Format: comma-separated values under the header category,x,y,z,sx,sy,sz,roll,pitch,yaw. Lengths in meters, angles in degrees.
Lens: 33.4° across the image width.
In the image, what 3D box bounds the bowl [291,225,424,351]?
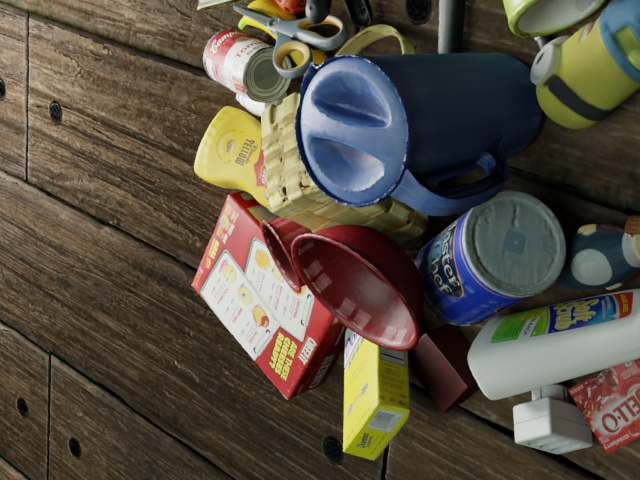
category,x,y,z,sx,sy,sz,roll,pitch,yaw
bowl,0.049,0.037,1.075,0.162,0.055,0.162,34,154,19

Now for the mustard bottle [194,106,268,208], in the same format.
category,x,y,z,sx,sy,sz,roll,pitch,yaw
mustard bottle,-0.053,-0.086,1.282,0.192,0.058,0.096,24,85,24

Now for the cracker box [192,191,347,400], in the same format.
category,x,y,z,sx,sy,sz,roll,pitch,yaw
cracker box,-0.054,0.064,1.332,0.214,0.071,0.164,46,130,26

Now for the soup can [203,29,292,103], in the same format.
category,x,y,z,sx,sy,sz,roll,pitch,yaw
soup can,-0.086,-0.207,1.267,0.102,0.068,0.068,34,124,50

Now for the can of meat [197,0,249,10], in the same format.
category,x,y,z,sx,sy,sz,roll,pitch,yaw
can of meat,-0.102,-0.313,1.215,0.102,0.057,0.084,-1,104,46

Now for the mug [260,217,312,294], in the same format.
category,x,y,z,sx,sy,sz,roll,pitch,yaw
mug,-0.008,0.001,1.200,0.093,0.081,0.117,63,167,-5

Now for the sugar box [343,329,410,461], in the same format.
category,x,y,z,sx,sy,sz,roll,pitch,yaw
sugar box,0.061,0.144,1.182,0.176,0.048,0.093,-91,24,-47

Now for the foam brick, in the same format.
category,x,y,z,sx,sy,sz,roll,pitch,yaw
foam brick,0.140,0.139,1.171,0.078,0.051,0.053,54,131,20

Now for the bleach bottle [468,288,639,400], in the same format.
category,x,y,z,sx,sy,sz,roll,pitch,yaw
bleach bottle,0.266,0.086,1.011,0.251,0.102,0.068,-22,102,39

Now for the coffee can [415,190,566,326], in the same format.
category,x,y,z,sx,sy,sz,roll,pitch,yaw
coffee can,0.163,0.021,1.046,0.103,0.102,0.140,66,160,9

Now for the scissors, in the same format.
category,x,y,z,sx,sy,sz,roll,pitch,yaw
scissors,-0.054,-0.227,1.203,0.202,0.096,0.016,15,153,42

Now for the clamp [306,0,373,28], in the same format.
category,x,y,z,sx,sy,sz,roll,pitch,yaw
clamp,0.011,-0.298,1.097,0.039,0.120,0.171,-6,104,24

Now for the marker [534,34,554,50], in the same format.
category,x,y,z,sx,sy,sz,roll,pitch,yaw
marker,0.203,-0.225,1.035,0.020,0.020,0.121,-33,77,45

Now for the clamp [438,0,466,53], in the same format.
category,x,y,z,sx,sy,sz,roll,pitch,yaw
clamp,0.122,-0.304,1.083,0.165,0.036,0.210,46,130,30

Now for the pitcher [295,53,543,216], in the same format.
category,x,y,z,sx,sy,sz,roll,pitch,yaw
pitcher,0.109,-0.107,1.000,0.145,0.242,0.149,-1,100,45

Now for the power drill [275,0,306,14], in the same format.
category,x,y,z,sx,sy,sz,roll,pitch,yaw
power drill,-0.042,-0.381,1.214,0.184,0.057,0.188,50,134,19

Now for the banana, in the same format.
category,x,y,z,sx,sy,sz,roll,pitch,yaw
banana,-0.032,-0.231,1.260,0.198,0.037,0.069,47,159,30

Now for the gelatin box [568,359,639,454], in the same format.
category,x,y,z,sx,sy,sz,roll,pitch,yaw
gelatin box,0.296,0.156,1.035,0.089,0.030,0.073,-43,70,43

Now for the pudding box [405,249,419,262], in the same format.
category,x,y,z,sx,sy,sz,roll,pitch,yaw
pudding box,0.085,0.036,1.172,0.114,0.089,0.039,2,101,44
